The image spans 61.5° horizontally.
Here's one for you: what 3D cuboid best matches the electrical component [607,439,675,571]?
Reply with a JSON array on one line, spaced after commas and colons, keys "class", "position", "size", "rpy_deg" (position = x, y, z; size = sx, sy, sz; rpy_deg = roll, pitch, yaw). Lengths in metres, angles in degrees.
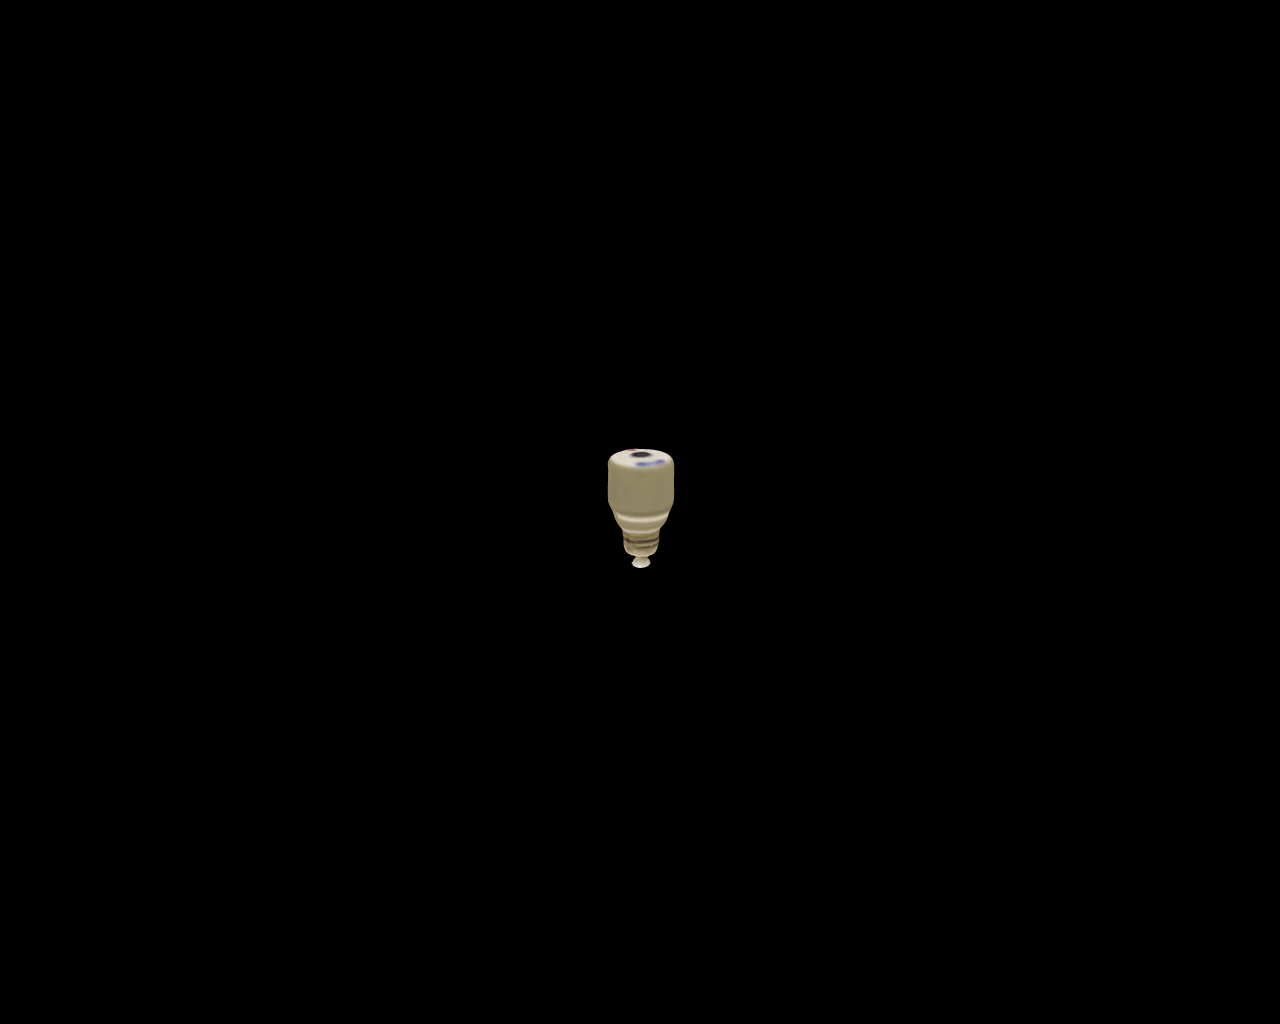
[{"class": "electrical component", "position": [0.001, -0.003, 0.650], "size": [0.040, 0.078, 0.040], "rpy_deg": [0, 20, 0]}]
